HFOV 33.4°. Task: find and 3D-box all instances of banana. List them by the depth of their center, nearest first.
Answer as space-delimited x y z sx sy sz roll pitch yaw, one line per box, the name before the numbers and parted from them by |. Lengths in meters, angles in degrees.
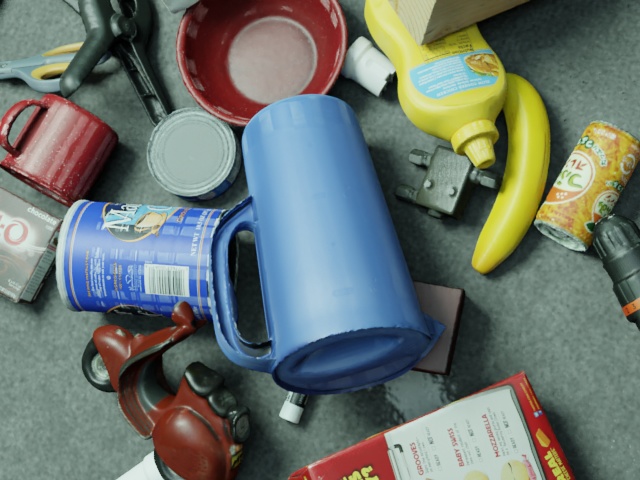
banana | 0.174 -0.067 0.963 0.070 0.037 0.198 -6 76 38

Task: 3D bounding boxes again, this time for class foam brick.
foam brick | 0.096 0.078 0.941 0.051 0.053 0.078 11 84 10

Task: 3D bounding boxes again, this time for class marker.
marker | -0.006 0.107 0.970 0.020 0.020 0.121 21 85 11

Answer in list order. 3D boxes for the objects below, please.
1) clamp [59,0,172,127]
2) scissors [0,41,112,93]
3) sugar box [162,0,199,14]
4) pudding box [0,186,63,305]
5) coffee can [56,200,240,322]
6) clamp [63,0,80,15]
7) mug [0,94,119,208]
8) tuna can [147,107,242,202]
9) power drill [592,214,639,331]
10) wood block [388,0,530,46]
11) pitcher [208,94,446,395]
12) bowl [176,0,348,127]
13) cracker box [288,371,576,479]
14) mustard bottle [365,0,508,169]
clamp | -0.200 -0.192 1.006 0.039 0.120 0.171 -22 73 33
scissors | -0.301 -0.158 1.033 0.202 0.096 0.016 -11 123 5
sugar box | -0.140 -0.300 1.013 0.093 0.048 0.176 -33 59 4
pudding box | -0.306 -0.001 1.024 0.113 0.039 0.090 26 86 12
coffee can | -0.153 0.019 0.964 0.140 0.102 0.103 4 82 9
clamp | -0.296 -0.282 1.067 0.164 0.036 0.210 -5 80 8
mug | -0.249 -0.088 0.994 0.093 0.117 0.081 21 78 42
tuna can | -0.118 -0.080 1.009 0.086 0.033 0.086 -1 81 9
power drill | 0.341 0.028 0.879 0.188 0.057 0.184 -29 79 8
wood block | 0.158 -0.262 0.928 0.205 0.091 0.090 -25 71 -17
pitcher | -0.006 0.001 0.905 0.145 0.149 0.243 -29 58 27
bowl | -0.051 -0.177 1.002 0.162 0.055 0.162 -1 81 9
cracker box | 0.104 0.223 0.866 0.213 0.072 0.164 -19 77 -23
mustard bottle | 0.113 -0.148 0.952 0.096 0.058 0.192 -15 67 -11
